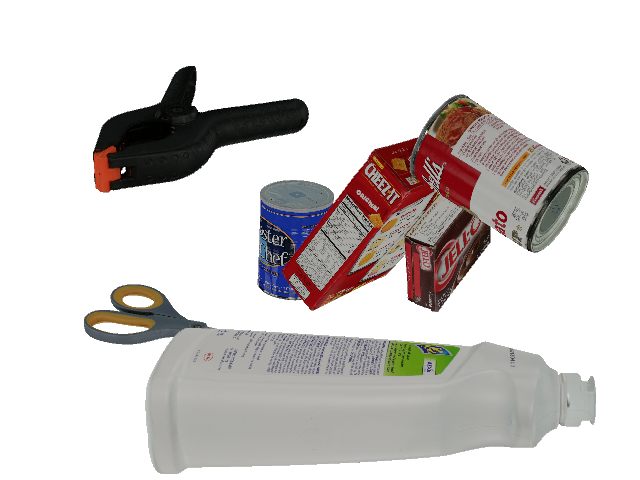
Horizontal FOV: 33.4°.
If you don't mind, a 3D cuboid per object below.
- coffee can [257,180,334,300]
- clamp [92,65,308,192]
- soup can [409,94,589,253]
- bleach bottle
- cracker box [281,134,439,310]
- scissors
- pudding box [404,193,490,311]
[{"bbox_3d":[-0.036,-0.002,1.497,0.103,0.140,0.103,3,25,-1],"label":"coffee can"},{"bbox_3d":[-0.105,-0.084,0.766,0.120,0.039,0.171,21,34,38],"label":"clamp"},{"bbox_3d":[0.121,-0.046,0.727,0.102,0.068,0.068,36,16,25],"label":"soup can"},{"bbox_3d":[0.032,0.094,0.625,0.251,0.068,0.102,1,19,8],"label":"bleach bottle"},{"bbox_3d":[0.069,-0.027,1.247,0.163,0.072,0.214,-22,-24,-50],"label":"cracker box"},{"bbox_3d":[-0.126,0.076,1.037,0.201,0.016,0.096,2,32,-3],"label":"scissors"},{"bbox_3d":[0.124,-0.001,1.026,0.039,0.090,0.113,21,52,25],"label":"pudding box"}]
